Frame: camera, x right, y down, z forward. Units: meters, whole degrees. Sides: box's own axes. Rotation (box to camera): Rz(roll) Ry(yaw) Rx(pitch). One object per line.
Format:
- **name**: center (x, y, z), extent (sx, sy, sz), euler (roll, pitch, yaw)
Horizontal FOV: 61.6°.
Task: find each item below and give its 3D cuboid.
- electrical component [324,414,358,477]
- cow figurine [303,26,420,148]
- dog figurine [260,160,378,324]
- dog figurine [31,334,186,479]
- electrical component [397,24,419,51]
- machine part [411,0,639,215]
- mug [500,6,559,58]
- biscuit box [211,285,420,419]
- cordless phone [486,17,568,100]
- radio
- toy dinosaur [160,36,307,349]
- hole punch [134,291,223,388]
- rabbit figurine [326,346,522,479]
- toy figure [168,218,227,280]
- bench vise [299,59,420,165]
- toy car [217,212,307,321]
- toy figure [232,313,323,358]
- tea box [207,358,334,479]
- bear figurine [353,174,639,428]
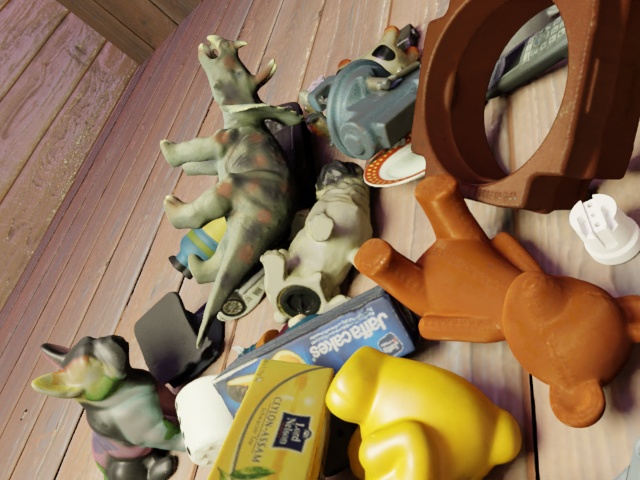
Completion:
- **electrical component**: center (0.018, 0.175, 0.515), extent (0.102, 0.045, 0.078), euler (-49, 60, 13)
- **cow figurine**: center (0.052, -0.222, 0.818), extent (0.195, 0.085, 0.127), euler (-23, 37, 39)
- **dog figurine**: center (0.003, -0.001, 0.670), extent (0.172, 0.121, 0.191), euler (-37, 21, 21)
- **dog figurine**: center (-0.275, 0.219, 0.690), extent (0.191, 0.219, 0.109), euler (-47, 29, 9)
- **electrical component**: center (0.128, -0.314, 0.858), extent (0.063, 0.021, 0.094), euler (-27, 39, 36)
- **machine part**: center (0.177, -0.132, 0.480), extent (0.202, 0.087, 0.200), euler (26, 113, 59)
- **mug**: center (0.220, -0.276, 0.619), extent (0.110, 0.107, 0.081), euler (-4, 58, 54)
- **biscuit box**: center (-0.004, 0.112, 0.524), extent (0.203, 0.059, 0.063), euler (-30, 0, 18)
- **cordless phone**: center (0.252, -0.226, 0.563), extent (0.184, 0.088, 0.146), euler (-22, 42, 60)
- **radio**: center (-0.079, -0.129, 0.863), extent (0.131, 0.073, 0.230), euler (-15, 42, 8)
- **toy dinosaur**: center (-0.094, -0.071, 0.695), extent (0.192, 0.131, 0.405), euler (-17, 65, 5)
- **hole punch**: center (-0.201, 0.149, 0.803), extent (0.142, 0.092, 0.116), euler (-37, 64, 21)
- **rabbit figurine**: center (0.063, 0.181, 0.364), extent (0.163, 0.121, 0.173), euler (17, 39, 25)
- **toy figure**: center (-0.173, -0.009, 0.908), extent (0.180, 0.082, 0.089), euler (-48, 51, -5)
- **bench vise**: center (0.072, -0.187, 0.683), extent (0.241, 0.128, 0.223), euler (19, 63, 45)
- **toy car**: center (-0.085, 0.040, 0.768), extent (0.201, 0.056, 0.074), euler (-42, 39, 21)
- **toy figure**: center (-0.035, 0.127, 0.609), extent (0.154, 0.057, 0.064), euler (-25, 60, 32)
- **tea box**: center (-0.035, 0.178, 0.401), extent (0.170, 0.068, 0.098), euler (-63, -22, -67)
- **bear figurine**: center (0.136, 0.039, 0.409), extent (0.120, 0.131, 0.196), euler (-46, 25, -6)
